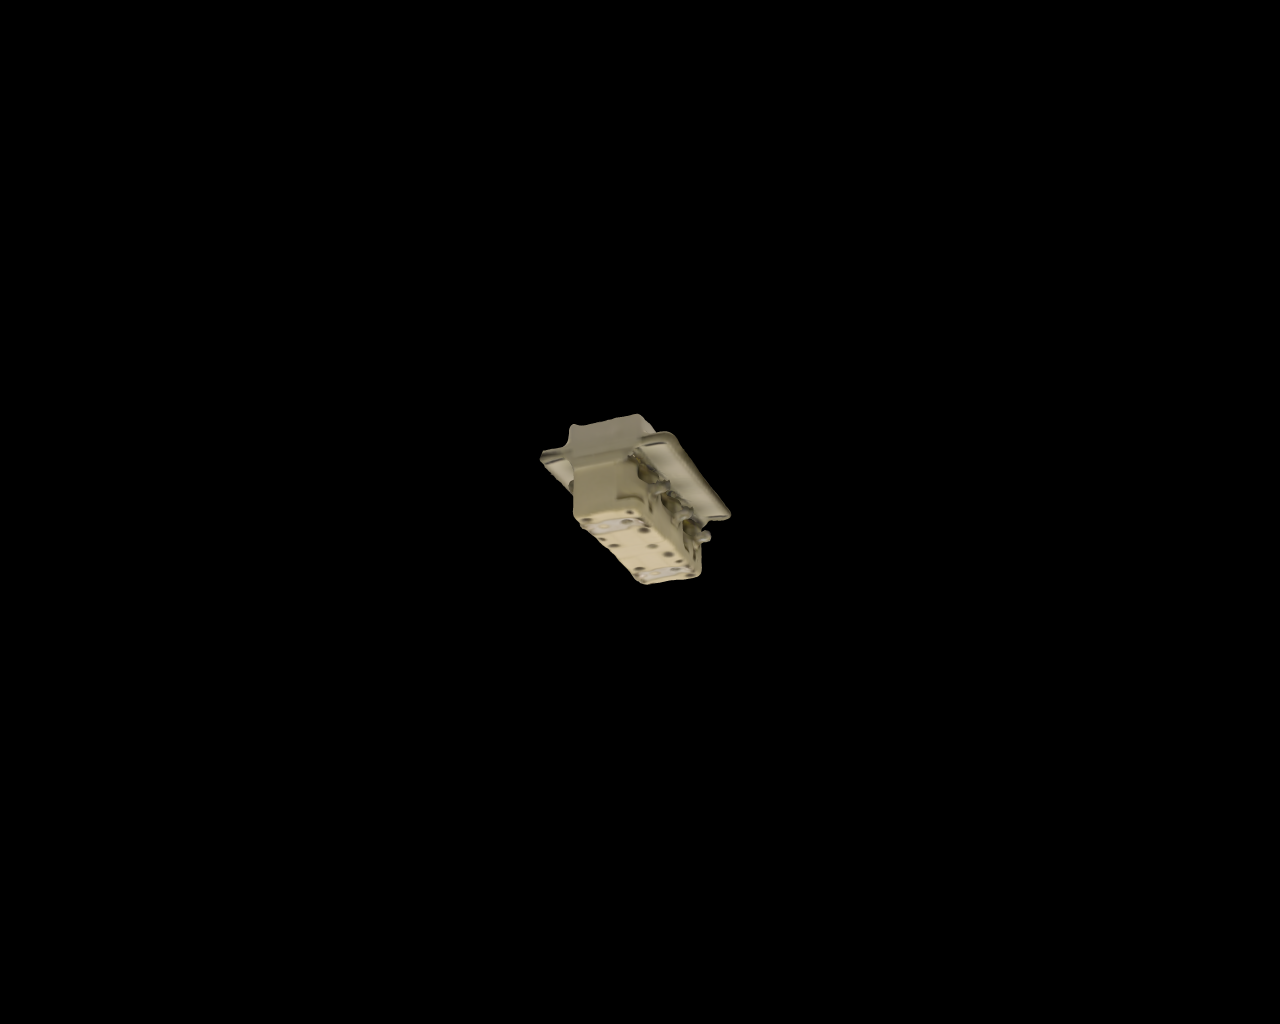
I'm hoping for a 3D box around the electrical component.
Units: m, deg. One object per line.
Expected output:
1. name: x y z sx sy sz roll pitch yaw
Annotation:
1. electrical component: 0.001 -0.003 0.650 0.079 0.063 0.121 -8 -26 18
